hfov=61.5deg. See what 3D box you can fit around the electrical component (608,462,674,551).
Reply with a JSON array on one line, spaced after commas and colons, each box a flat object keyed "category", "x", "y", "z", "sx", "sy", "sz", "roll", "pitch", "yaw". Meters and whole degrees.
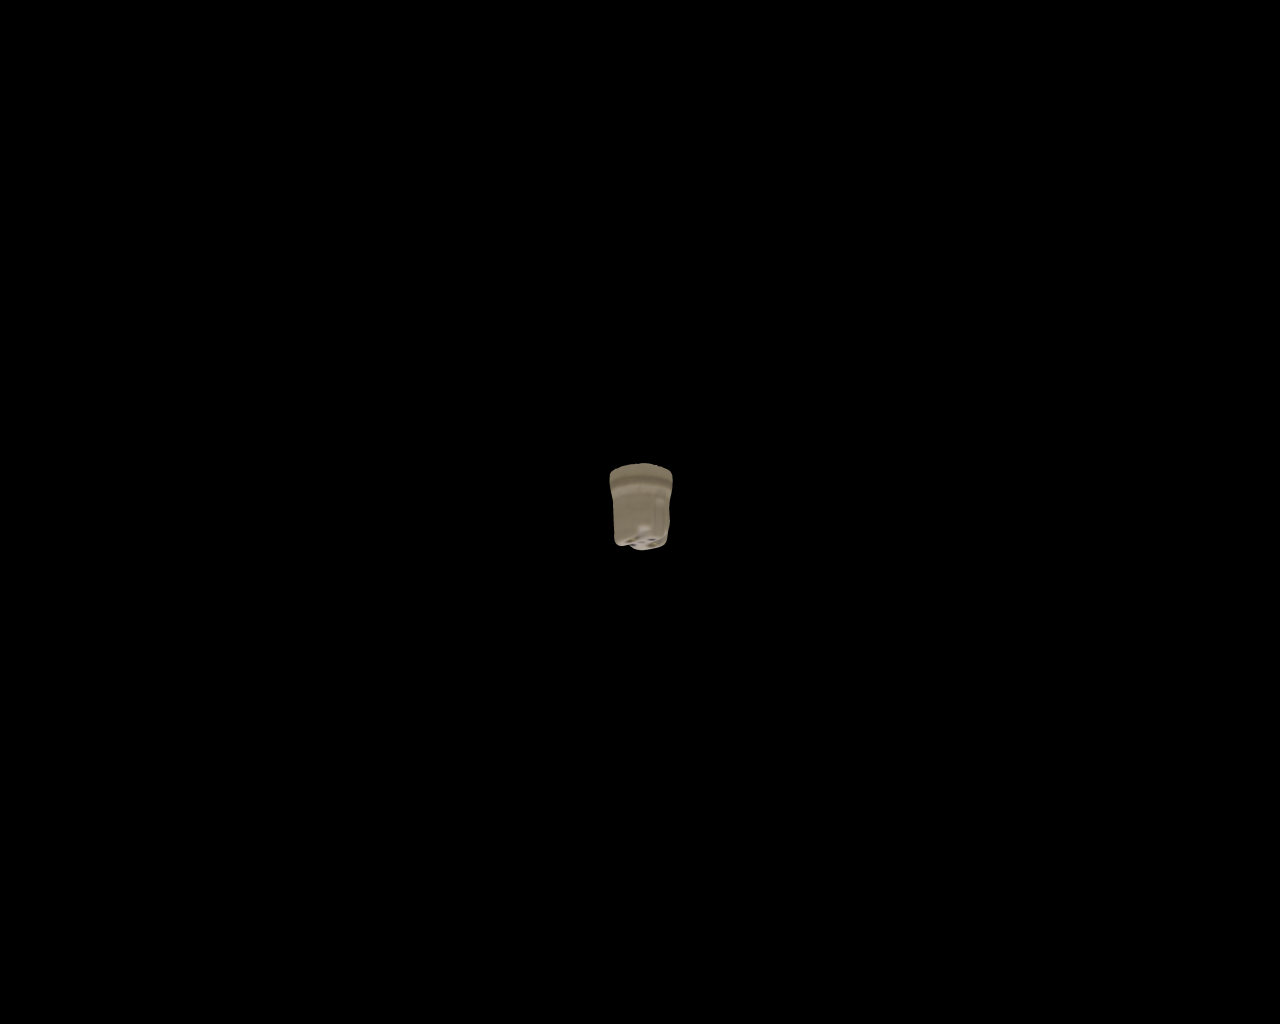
[{"category": "electrical component", "x": 0.001, "y": -0.003, "z": 0.650, "sx": 0.040, "sy": 0.046, "sz": 0.040, "roll": 0, "pitch": -15, "yaw": 0}]
